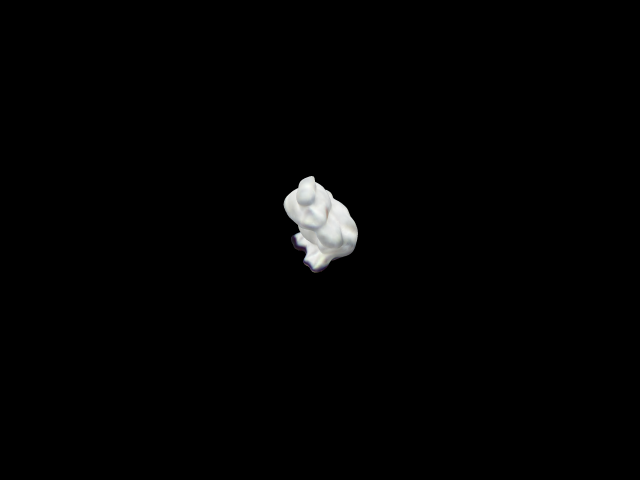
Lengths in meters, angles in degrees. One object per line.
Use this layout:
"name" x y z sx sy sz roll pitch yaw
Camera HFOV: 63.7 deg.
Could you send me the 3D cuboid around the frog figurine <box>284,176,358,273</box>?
"frog figurine" 0.003 -0.043 0.850 0.123 0.156 0.141 -2 37 -2
